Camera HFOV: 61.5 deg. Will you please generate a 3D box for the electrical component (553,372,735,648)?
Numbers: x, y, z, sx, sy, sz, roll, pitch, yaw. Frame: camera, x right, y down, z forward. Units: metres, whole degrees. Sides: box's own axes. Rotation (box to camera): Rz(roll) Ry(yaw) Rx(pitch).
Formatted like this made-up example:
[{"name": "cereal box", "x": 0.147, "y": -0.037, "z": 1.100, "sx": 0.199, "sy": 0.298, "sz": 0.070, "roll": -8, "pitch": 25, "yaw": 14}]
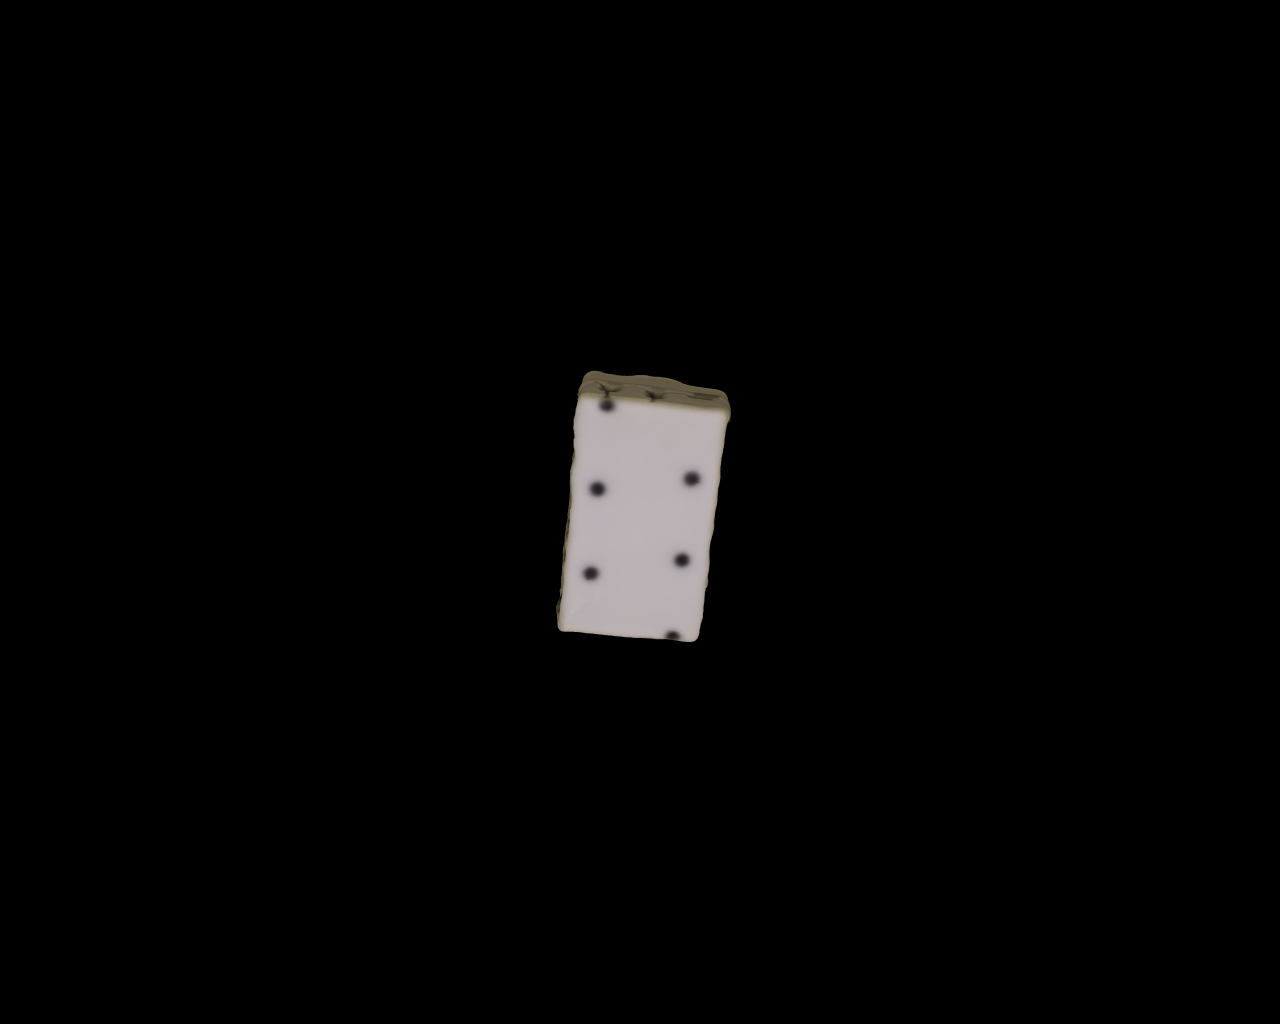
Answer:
[{"name": "electrical component", "x": 0.001, "y": -0.003, "z": 0.650, "sx": 0.089, "sy": 0.150, "sz": 0.062, "roll": 7, "pitch": 20, "yaw": -2}]
